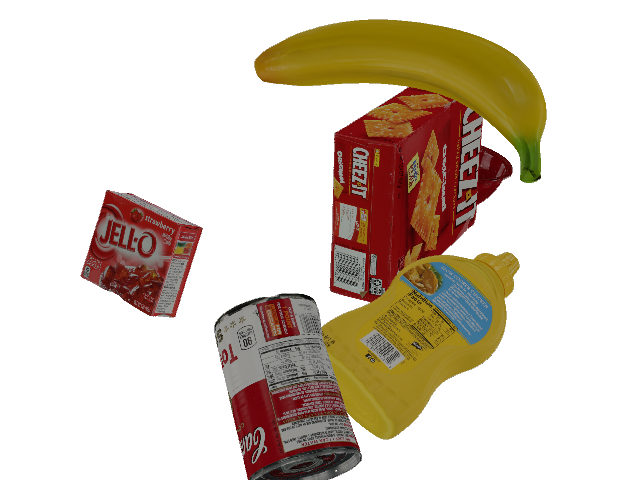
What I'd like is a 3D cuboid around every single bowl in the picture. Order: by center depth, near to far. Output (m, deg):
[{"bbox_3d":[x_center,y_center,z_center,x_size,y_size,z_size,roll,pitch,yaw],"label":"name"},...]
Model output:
[{"bbox_3d":[0.144,-0.077,1.274,0.162,0.055,0.162,8,24,-4],"label":"bowl"}]

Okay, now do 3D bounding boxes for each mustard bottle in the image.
[{"bbox_3d":[0.087,0.065,0.835,0.191,0.096,0.058,-35,-27,-27],"label":"mustard bottle"}]

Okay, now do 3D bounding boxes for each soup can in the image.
[{"bbox_3d":[-0.021,0.091,0.639,0.068,0.102,0.068,-13,-25,-6],"label":"soup can"}]

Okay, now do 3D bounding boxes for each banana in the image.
[{"bbox_3d":[0.052,-0.095,0.610,0.198,0.069,0.037,24,-29,32],"label":"banana"}]

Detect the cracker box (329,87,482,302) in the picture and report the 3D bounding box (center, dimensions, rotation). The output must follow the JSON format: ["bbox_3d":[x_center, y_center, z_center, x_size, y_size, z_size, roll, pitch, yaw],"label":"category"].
[{"bbox_3d":[0.089,-0.055,1.045,0.072,0.164,0.213,15,29,26],"label":"cracker box"}]

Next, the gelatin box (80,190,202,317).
[{"bbox_3d":[-0.138,0.009,0.816,0.089,0.073,0.030,24,10,36],"label":"gelatin box"}]
